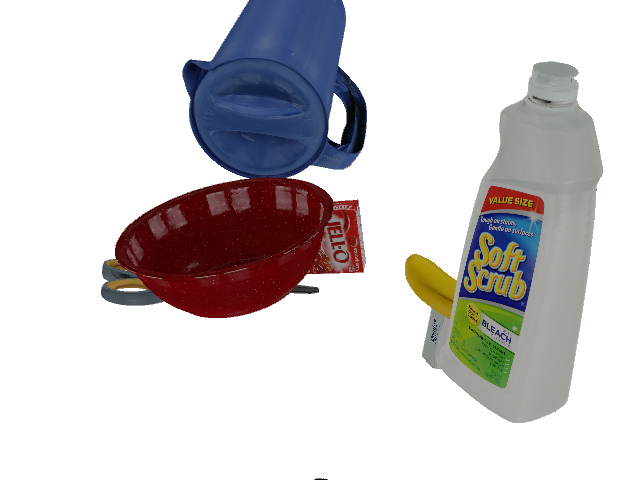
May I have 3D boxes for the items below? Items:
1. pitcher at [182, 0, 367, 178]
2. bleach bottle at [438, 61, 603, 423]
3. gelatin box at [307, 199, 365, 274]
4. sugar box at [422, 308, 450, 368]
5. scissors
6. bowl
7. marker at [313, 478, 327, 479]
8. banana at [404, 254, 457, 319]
[{"bbox_3d":[-0.032,-0.173,1.084,0.145,0.149,0.242,-8,35,17],"label":"pitcher"},{"bbox_3d":[0.139,-0.002,0.732,0.068,0.251,0.103,-16,34,-28],"label":"bleach bottle"},{"bbox_3d":[0.013,-0.003,1.288,0.073,0.089,0.030,-2,29,11],"label":"gelatin box"},{"bbox_3d":[0.220,0.114,1.311,0.176,0.093,0.048,4,18,-17],"label":"sugar box"},{"bbox_3d":[-0.109,0.045,0.968,0.202,0.016,0.096,9,20,12],"label":"scissors"},{"bbox_3d":[-0.065,0.010,0.782,0.162,0.055,0.162,-10,25,5],"label":"bowl"},{"bbox_3d":[-0.027,0.140,0.480,0.020,0.020,0.120,0,16,34],"label":"marker"},{"bbox_3d":[0.141,0.059,1.018,0.198,0.037,0.069,26,17,39],"label":"banana"}]
